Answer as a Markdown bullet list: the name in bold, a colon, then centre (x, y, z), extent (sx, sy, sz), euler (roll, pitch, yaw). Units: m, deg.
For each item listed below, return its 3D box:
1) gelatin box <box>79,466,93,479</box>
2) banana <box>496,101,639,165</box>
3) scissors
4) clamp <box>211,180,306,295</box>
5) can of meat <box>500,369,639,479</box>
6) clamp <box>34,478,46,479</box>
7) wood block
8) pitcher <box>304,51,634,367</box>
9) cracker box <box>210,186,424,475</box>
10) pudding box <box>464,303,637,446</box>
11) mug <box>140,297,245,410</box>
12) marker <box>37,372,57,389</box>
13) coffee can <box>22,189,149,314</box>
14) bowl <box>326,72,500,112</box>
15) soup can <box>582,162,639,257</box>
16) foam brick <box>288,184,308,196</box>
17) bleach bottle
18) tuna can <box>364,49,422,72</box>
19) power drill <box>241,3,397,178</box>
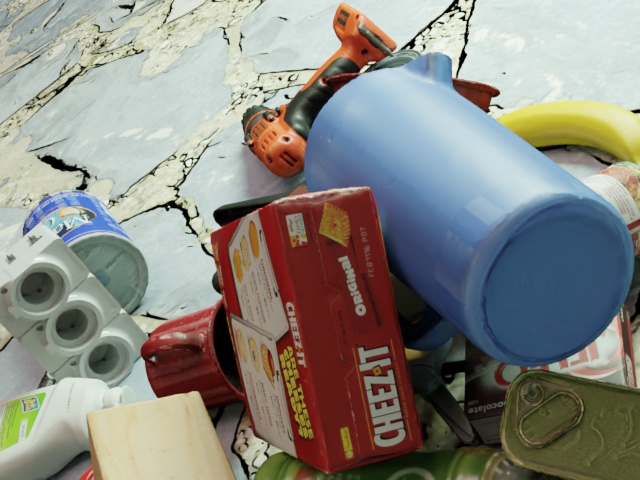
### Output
- **gelatin box**: centre (-0.149, 0.188, 0.881), extent (0.089, 0.030, 0.073), euler (-47, 34, -18)
- **banana**: centre (0.208, -0.089, 0.905), extent (0.069, 0.037, 0.198), euler (-48, 35, -19)
- **scissors**: centre (0.063, 0.111, 0.754), extent (0.096, 0.016, 0.201), euler (-36, 15, 16)
- **clamp**: centre (-0.017, -0.025, 1.021), extent (0.210, 0.036, 0.164), euler (-23, 27, 14)
- **can of meat**: centre (0.168, 0.110, 0.623), extent (0.102, 0.083, 0.057), euler (8, 88, 29)
- **clamp**: centre (-0.250, 0.270, 0.860), extent (0.120, 0.039, 0.172), euler (-44, 39, -2)
- **wood block**: centre (-0.098, 0.204, 0.734), extent (0.090, 0.091, 0.206), euler (-10, 28, -17)
- **pitcher**: centre (0.085, -0.010, 0.686), extent (0.145, 0.149, 0.243), euler (-28, 29, -7)
- **cracker box**: centre (-0.009, 0.059, 0.724), extent (0.072, 0.164, 0.214), euler (-12, -1, -17)
- **pudding box**: centre (0.156, 0.087, 0.726), extent (0.114, 0.039, 0.090), euler (-18, 36, 24)
- **mug**: centre (-0.098, 0.096, 0.881), extent (0.082, 0.117, 0.093), euler (-19, 68, 32)
- **marker**: centre (-0.264, 0.130, 1.069), extent (0.020, 0.020, 0.121), euler (-15, 37, 28)
- **coffee can**: centre (-0.249, 0.017, 1.122), extent (0.102, 0.102, 0.140), euler (-39, 33, -6)
- **bowl**: centre (0.084, -0.116, 0.987), extent (0.162, 0.161, 0.055), euler (6, 92, 46)
- **soup can**: centre (0.188, -0.007, 0.760), extent (0.102, 0.068, 0.069), euler (-24, 27, -24)
- **foam brick**: centre (-0.006, 0.001, 0.946), extent (0.051, 0.078, 0.053), euler (-39, 33, -9)
- **bleach bottle**: centre (-0.280, 0.191, 0.968), extent (0.251, 0.068, 0.102), euler (-21, 44, 15)
- **tuna can**: centre (0.078, -0.161, 1.116), extent (0.086, 0.033, 0.086), euler (-24, 34, 17)
- **power drill**: centre (-0.009, -0.161, 1.136), extent (0.188, 0.057, 0.184), euler (-52, 25, 7)
